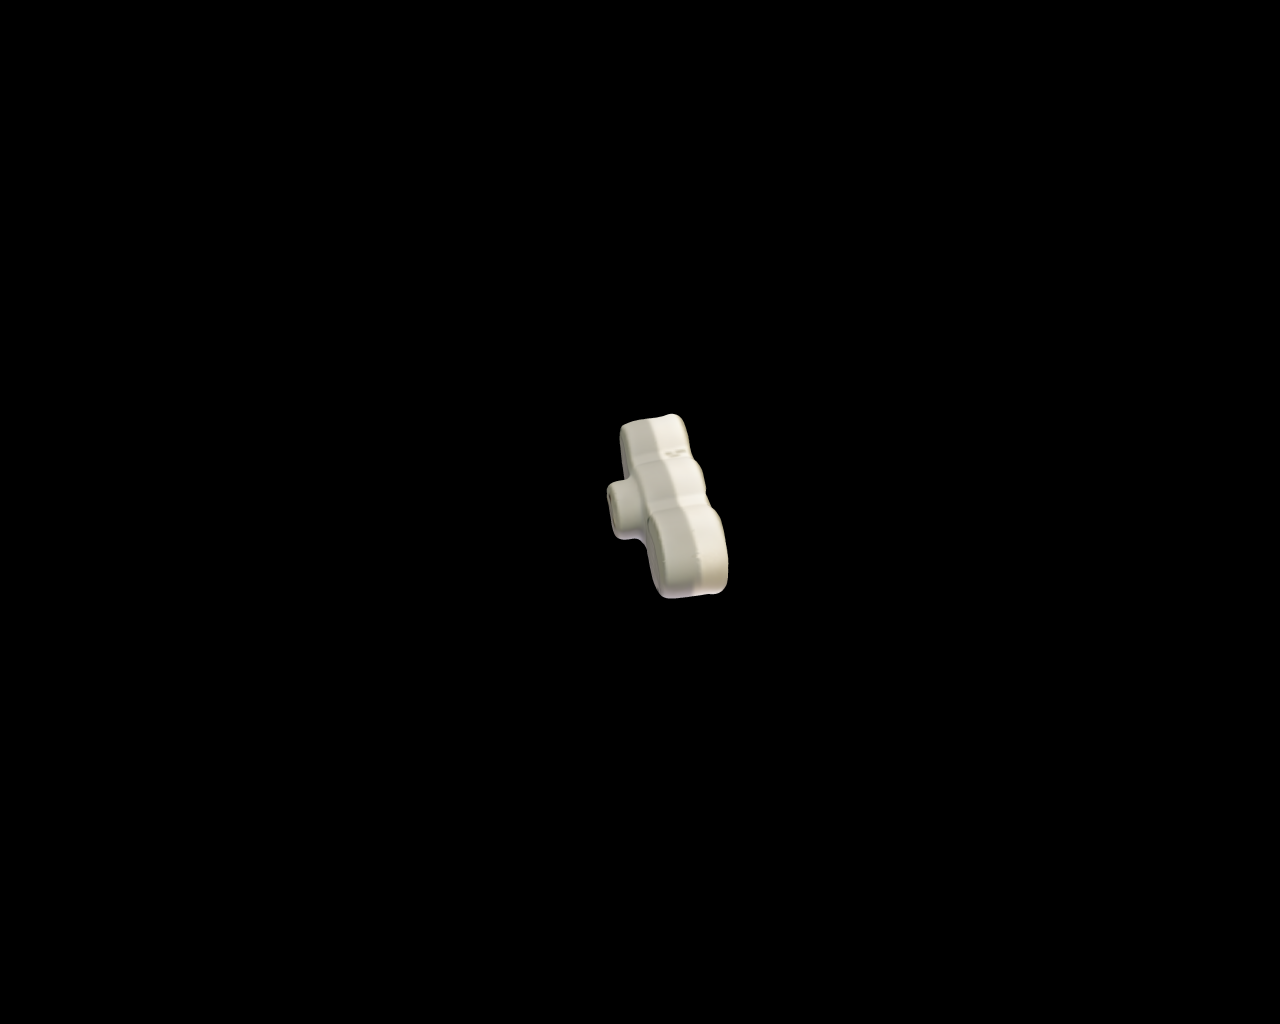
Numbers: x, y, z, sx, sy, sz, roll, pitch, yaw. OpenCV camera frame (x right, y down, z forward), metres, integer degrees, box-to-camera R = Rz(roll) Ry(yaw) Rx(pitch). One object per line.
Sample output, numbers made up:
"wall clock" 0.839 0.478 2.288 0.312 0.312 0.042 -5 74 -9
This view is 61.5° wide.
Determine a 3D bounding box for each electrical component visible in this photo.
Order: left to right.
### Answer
"electrical component" 0.001 -0.003 0.650 0.074 0.052 0.138 -8 44 -8
